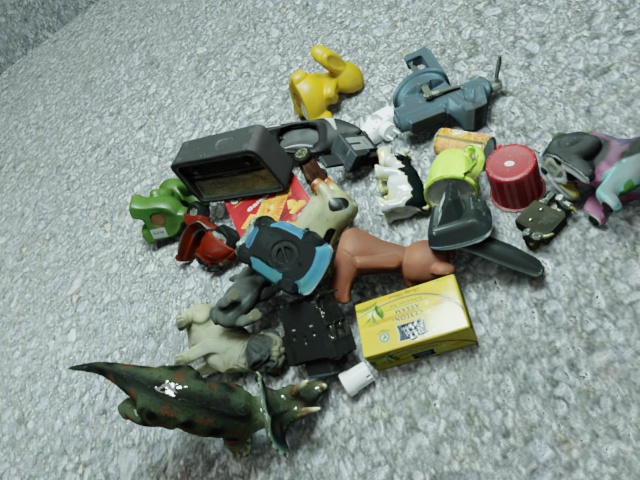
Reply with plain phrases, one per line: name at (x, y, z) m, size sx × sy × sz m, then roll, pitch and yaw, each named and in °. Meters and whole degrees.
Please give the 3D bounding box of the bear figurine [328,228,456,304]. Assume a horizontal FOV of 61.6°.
bear figurine at (0.123, 0.049, 0.910) m, size 0.196 × 0.131 × 0.120 m, roll 14°, pitch 25°, yaw 4°

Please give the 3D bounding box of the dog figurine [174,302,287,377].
dog figurine at (-0.152, 0.173, 0.980) m, size 0.191 × 0.121 × 0.172 m, roll -12°, pitch 61°, yaw 7°

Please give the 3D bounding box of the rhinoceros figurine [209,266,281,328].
rhinoceros figurine at (-0.123, 0.084, 0.967) m, size 0.112 × 0.073 × 0.190 m, roll -36°, pitch 16°, yaw 43°

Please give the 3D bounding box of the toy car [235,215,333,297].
toy car at (-0.055, 0.032, 0.899) m, size 0.162 × 0.102 × 0.109 m, roll 24°, pitch 78°, yaw 18°

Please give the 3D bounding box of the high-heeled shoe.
high-heeled shoe at (-0.046, -0.224, 1.156) m, size 0.249 × 0.145 × 0.086 m, roll -7°, pitch 86°, yaw 38°

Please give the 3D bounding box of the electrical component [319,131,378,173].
electrical component at (0.057, -0.177, 1.085) m, size 0.119 × 0.047 × 0.075 m, roll -10°, pitch 54°, yaw -33°

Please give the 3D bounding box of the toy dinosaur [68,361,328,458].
toy dinosaur at (-0.187, 0.242, 0.814) m, size 0.405 × 0.192 × 0.131 m, roll 15°, pitch 59°, yaw -13°

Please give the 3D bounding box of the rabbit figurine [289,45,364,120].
rabbit figurine at (0.017, -0.364, 1.239) m, size 0.173 × 0.162 × 0.122 m, roll -23°, pitch 35°, yaw -9°

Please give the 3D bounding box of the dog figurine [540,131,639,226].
dog figurine at (0.479, -0.130, 0.817) m, size 0.219 × 0.108 × 0.192 m, roll -35°, pitch 67°, yaw -2°

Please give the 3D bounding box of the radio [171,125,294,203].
radio at (-0.182, -0.151, 1.100) m, size 0.230 × 0.131 × 0.073 m, roll -6°, pitch 52°, yaw 28°

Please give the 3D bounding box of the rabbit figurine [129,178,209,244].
rabbit figurine at (-0.353, -0.098, 1.269) m, size 0.159 × 0.121 × 0.170 m, roll -18°, pitch 36°, yaw 13°

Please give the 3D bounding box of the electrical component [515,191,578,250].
electrical component at (0.361, -0.033, 0.861) m, size 0.102 × 0.045 × 0.078 m, roll -40°, pitch 49°, yaw -1°

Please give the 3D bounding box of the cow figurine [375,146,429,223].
cow figurine at (0.155, -0.118, 1.022) m, size 0.098 × 0.068 × 0.167 m, roll -11°, pitch 57°, yaw 16°

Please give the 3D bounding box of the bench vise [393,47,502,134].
bench vise at (0.236, -0.315, 1.083) m, size 0.224 × 0.128 × 0.241 m, roll -27°, pitch 56°, yaw 12°

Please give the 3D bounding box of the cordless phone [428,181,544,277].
cordless phone at (0.271, -0.010, 0.867) m, size 0.184 × 0.088 × 0.146 m, roll 24°, pitch 25°, yaw 4°

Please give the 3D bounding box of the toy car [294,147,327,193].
toy car at (0.005, -0.110, 1.089) m, size 0.053 × 0.089 × 0.202 m, roll -34°, pitch 49°, yaw 4°

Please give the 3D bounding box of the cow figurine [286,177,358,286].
cow figurine at (-0.002, -0.003, 0.979) m, size 0.127 × 0.085 × 0.195 m, roll 40°, pitch 107°, yaw 18°

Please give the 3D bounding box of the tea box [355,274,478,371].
tea box at (0.149, 0.132, 0.848) m, size 0.170 × 0.068 × 0.098 m, roll -21°, pitch 50°, yaw 14°

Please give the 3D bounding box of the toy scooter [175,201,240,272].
toy scooter at (-0.250, 0.011, 1.154) m, size 0.184 × 0.075 × 0.135 m, roll 37°, pitch 97°, yaw 32°

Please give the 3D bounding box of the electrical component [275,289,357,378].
electrical component at (-0.006, 0.156, 0.883) m, size 0.115 × 0.058 × 0.134 m, roll -24°, pitch 81°, yaw 43°
